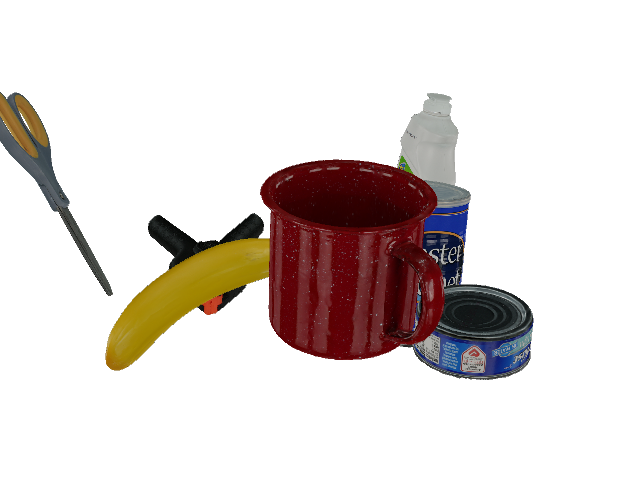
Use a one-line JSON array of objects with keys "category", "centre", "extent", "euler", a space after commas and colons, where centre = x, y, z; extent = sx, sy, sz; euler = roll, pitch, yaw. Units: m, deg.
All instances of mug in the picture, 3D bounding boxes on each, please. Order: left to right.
[{"category": "mug", "centre": [0.021, 0.015, 0.569], "extent": [0.093, 0.081, 0.117], "euler": [-20, 34, -38]}]

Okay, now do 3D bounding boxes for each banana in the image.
[{"category": "banana", "centre": [-0.098, 0.045, 0.843], "extent": [0.198, 0.069, 0.037], "euler": [-26, 36, 10]}]

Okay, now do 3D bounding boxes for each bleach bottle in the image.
[{"category": "bleach bottle", "centre": [0.117, -0.041, 1.223], "extent": [0.068, 0.251, 0.103], "euler": [0, 22, -23]}]

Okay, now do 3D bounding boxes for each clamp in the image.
[{"category": "clamp", "centre": [-0.103, 0.016, 1.071], "extent": [0.120, 0.039, 0.171], "euler": [-11, 33, -12]}]

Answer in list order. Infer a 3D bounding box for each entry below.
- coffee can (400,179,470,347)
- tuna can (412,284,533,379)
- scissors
[{"category": "coffee can", "centre": [0.086, 0.019, 1.019], "extent": [0.103, 0.140, 0.103], "euler": [3, 14, -1]}, {"category": "tuna can", "centre": [0.110, 0.064, 0.773], "extent": [0.086, 0.034, 0.086], "euler": [1, 24, -1]}, {"category": "scissors", "centre": [-0.234, -0.050, 0.942], "extent": [0.016, 0.201, 0.096], "euler": [-26, 24, 9]}]
